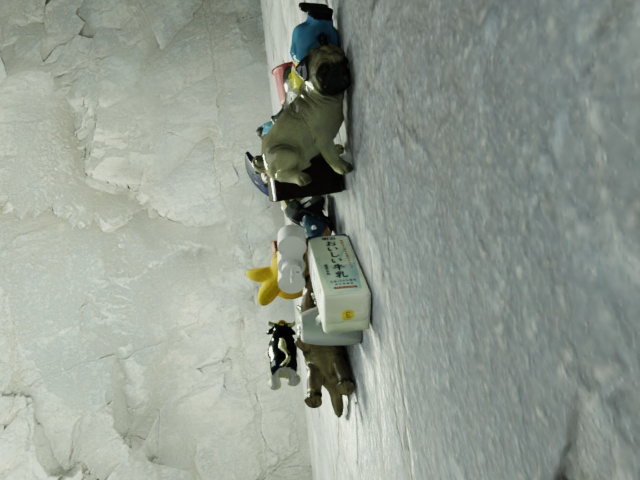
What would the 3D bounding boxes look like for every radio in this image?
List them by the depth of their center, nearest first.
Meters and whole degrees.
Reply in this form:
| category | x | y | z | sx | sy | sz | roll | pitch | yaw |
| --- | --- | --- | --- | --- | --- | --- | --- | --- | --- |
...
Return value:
| category | x | y | z | sx | sy | sz | roll | pitch | yaw |
| --- | --- | --- | --- | --- | --- | --- | --- | --- | --- |
| radio | -0.035 | -0.116 | 1.037 | 0.230 | 0.131 | 0.073 | -142 | 44 | -81 |

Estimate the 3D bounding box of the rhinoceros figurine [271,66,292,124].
| category | x | y | z | sx | sy | sz | roll | pitch | yaw |
| --- | --- | --- | --- | --- | --- | --- | --- | --- | --- |
| rhinoceros figurine | -0.042 | -0.251 | 1.080 | 0.073 | 0.112 | 0.190 | -120 | 33 | -70 |

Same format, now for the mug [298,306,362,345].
| category | x | y | z | sx | sy | sz | roll | pitch | yaw |
| --- | --- | --- | --- | --- | --- | --- | --- | --- | --- |
| mug | 0.017 | 0.149 | 0.952 | 0.109 | 0.107 | 0.081 | 96 | 165 | -70 |

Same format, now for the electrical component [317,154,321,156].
| category | x | y | z | sx | sy | sz | roll | pitch | yaw |
| --- | --- | --- | --- | --- | --- | --- | --- | --- | --- |
| electrical component | -0.009 | -0.198 | 1.228 | 0.094 | 0.021 | 0.063 | -119 | 24 | -75 |

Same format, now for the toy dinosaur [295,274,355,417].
| category | x | y | z | sx | sy | sz | roll | pitch | yaw |
| --- | --- | --- | --- | --- | --- | --- | --- | --- | --- |
| toy dinosaur | 0.012 | 0.254 | 1.154 | 0.199 | 0.105 | 0.470 | -96 | -1 | -61 |

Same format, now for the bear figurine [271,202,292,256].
| category | x | y | z | sx | sy | sz | roll | pitch | yaw |
| --- | --- | --- | --- | --- | --- | --- | --- | --- | --- |
| bear figurine | -0.072 | -0.064 | 1.478 | 0.120 | 0.132 | 0.196 | -43 | 54 | 52 |

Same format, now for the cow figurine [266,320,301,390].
| category | x | y | z | sx | sy | sz | roll | pitch | yaw |
| --- | --- | --- | --- | --- | --- | --- | --- | --- | --- |
| cow figurine | -0.080 | 0.216 | 1.113 | 0.167 | 0.068 | 0.098 | -102 | 9 | -52 |

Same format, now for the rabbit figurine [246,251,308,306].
| category | x | y | z | sx | sy | sz | roll | pitch | yaw |
| --- | --- | --- | --- | --- | --- | --- | --- | --- | --- |
| rabbit figurine | -0.071 | 0.063 | 1.135 | 0.173 | 0.162 | 0.122 | 116 | 131 | -75 |

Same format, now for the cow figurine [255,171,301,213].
| category | x | y | z | sx | sy | sz | roll | pitch | yaw |
| --- | --- | --- | --- | --- | --- | --- | --- | --- | --- |
| cow figurine | -0.070 | -0.125 | 1.234 | 0.086 | 0.127 | 0.194 | 57 | 168 | 37 |

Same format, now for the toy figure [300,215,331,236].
| category | x | y | z | sx | sy | sz | roll | pitch | yaw |
| --- | --- | --- | --- | --- | --- | --- | --- | --- | --- |
| toy figure | 0.004 | 0.016 | 1.070 | 0.058 | 0.064 | 0.154 | -40 | -59 | -46 |

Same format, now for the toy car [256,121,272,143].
| category | x | y | z | sx | sy | sz | roll | pitch | yaw |
| --- | --- | --- | --- | --- | --- | --- | --- | --- | --- |
| toy car | -0.095 | -0.295 | 1.497 | 0.162 | 0.103 | 0.109 | 7 | 135 | 43 |

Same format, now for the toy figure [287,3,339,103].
| category | x | y | z | sx | sy | sz | roll | pitch | yaw |
| --- | --- | --- | --- | --- | --- | --- | --- | --- | --- |
| toy figure | -0.007 | -0.288 | 0.877 | 0.082 | 0.089 | 0.180 | -82 | 1 | -53 |

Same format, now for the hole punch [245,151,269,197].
| category | x | y | z | sx | sy | sz | roll | pitch | yaw |
| --- | --- | --- | --- | --- | --- | --- | --- | --- | --- |
| hole punch | -0.150 | -0.183 | 1.464 | 0.142 | 0.092 | 0.116 | 105 | 151 | -64 |

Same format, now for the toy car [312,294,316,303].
| category | x | y | z | sx | sy | sz | roll | pitch | yaw |
| --- | --- | --- | --- | --- | --- | --- | --- | --- | --- |
| toy car | 0.004 | 0.153 | 1.329 | 0.202 | 0.053 | 0.089 | -130 | 31 | -76 |

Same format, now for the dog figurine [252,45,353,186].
| category | x | y | z | sx | sy | sz | roll | pitch | yaw |
| --- | --- | --- | --- | --- | --- | --- | --- | --- | --- |
| dog figurine | -0.034 | -0.195 | 0.831 | 0.121 | 0.172 | 0.190 | -124 | 19 | -54 |

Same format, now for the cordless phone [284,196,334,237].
| category | x | y | z | sx | sy | sz | roll | pitch | yaw |
| --- | --- | --- | --- | --- | --- | --- | --- | --- | --- |
| cordless phone | -0.003 | -0.003 | 1.175 | 0.147 | 0.089 | 0.184 | -122 | 8 | -75 |
